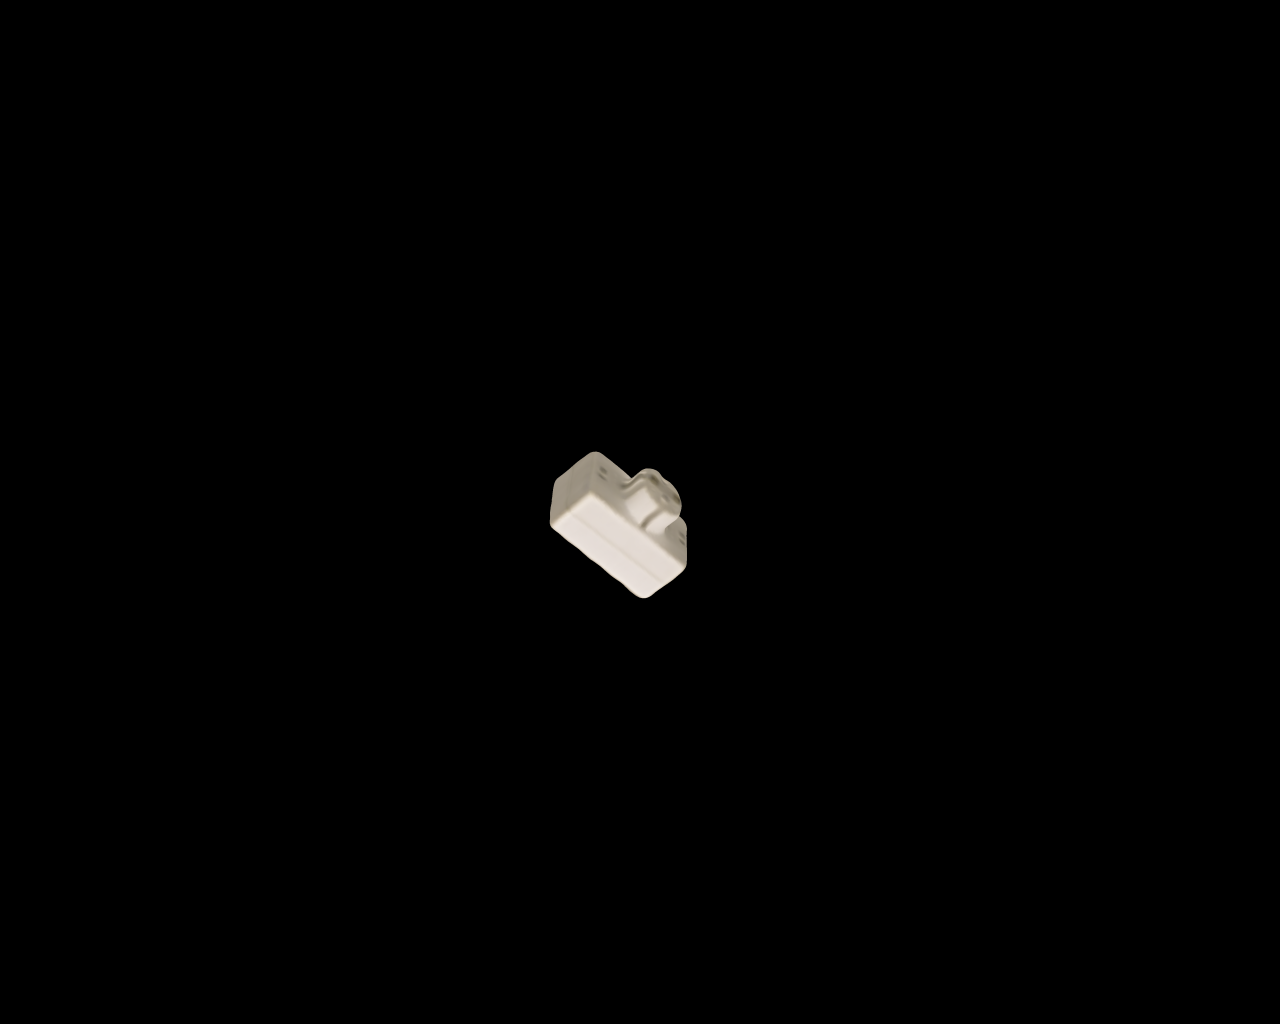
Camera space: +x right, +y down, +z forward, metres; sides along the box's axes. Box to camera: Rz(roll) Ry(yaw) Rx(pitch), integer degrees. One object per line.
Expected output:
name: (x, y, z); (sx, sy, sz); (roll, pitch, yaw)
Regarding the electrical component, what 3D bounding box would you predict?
electrical component: (0.001, -0.003, 0.650); (0.075, 0.047, 0.083); (-39, -62, 25)
